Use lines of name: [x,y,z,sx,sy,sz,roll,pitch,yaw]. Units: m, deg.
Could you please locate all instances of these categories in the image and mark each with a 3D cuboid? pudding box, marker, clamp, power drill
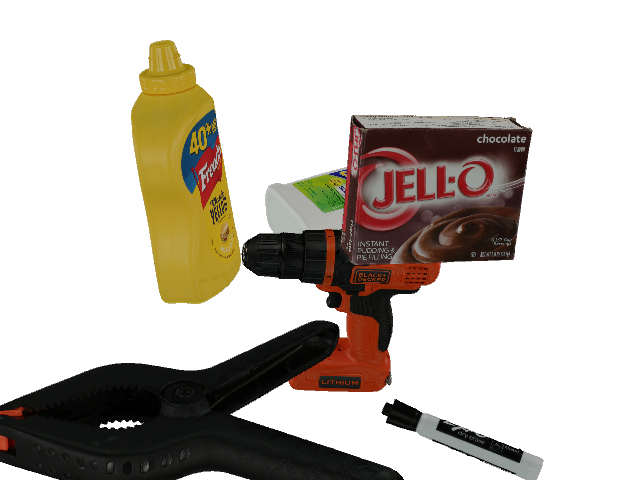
pudding box: [0.072,-0.033,0.681,0.113,0.090,0.039,-2,24,-14]
marker: [0.102,0.145,0.780,0.121,0.020,0.020,21,4,11]
clamp: [-0.068,0.091,0.577,0.210,0.036,0.164,0,24,-5]
power drill: [0.012,0.067,1.025,0.184,0.188,0.057,3,43,-6]

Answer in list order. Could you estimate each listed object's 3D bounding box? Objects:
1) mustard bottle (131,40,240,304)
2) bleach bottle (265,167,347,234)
mustard bottle: [-0.104,-0.055,0.806,0.058,0.191,0.096,1,25,18]
bleach bottle: [0.070,-0.055,1.200,0.250,0.068,0.103,-21,43,-23]
